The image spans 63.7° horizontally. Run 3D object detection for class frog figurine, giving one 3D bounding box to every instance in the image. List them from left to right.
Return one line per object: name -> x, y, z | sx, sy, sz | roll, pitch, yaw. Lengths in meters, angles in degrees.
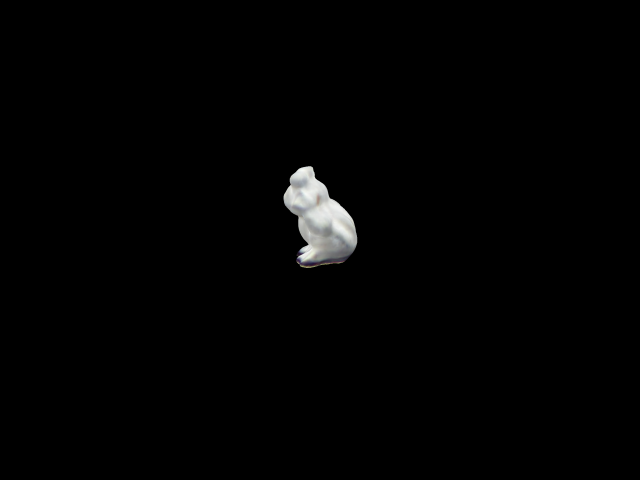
frog figurine -> 0.003, -0.043, 0.850 | 0.123, 0.158, 0.139 | 3, 13, 16
